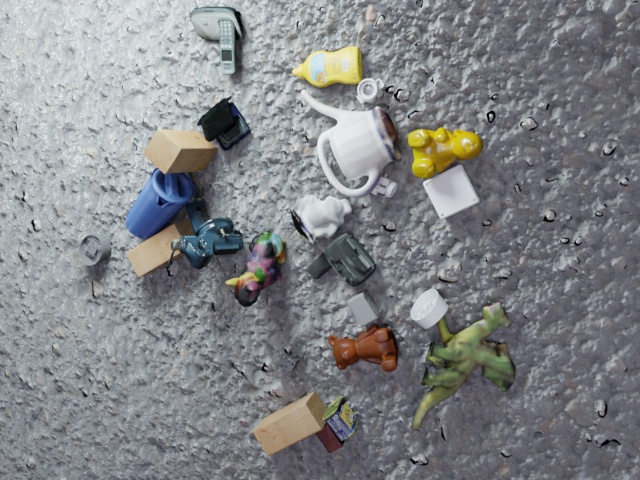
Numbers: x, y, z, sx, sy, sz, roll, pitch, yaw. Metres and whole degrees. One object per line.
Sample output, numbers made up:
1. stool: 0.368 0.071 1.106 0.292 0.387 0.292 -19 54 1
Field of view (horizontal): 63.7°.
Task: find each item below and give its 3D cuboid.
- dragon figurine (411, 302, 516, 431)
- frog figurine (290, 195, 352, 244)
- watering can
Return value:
1. dragon figurine: 0.399 0.347 1.373 0.243 0.123 0.406 12 102 8
2. frog figurine: 0.004 -0.073 1.455 0.161 0.120 0.138 -33 76 -16
3. watering can: 0.085 -0.289 1.387 0.223 0.104 0.350 -23 82 18
